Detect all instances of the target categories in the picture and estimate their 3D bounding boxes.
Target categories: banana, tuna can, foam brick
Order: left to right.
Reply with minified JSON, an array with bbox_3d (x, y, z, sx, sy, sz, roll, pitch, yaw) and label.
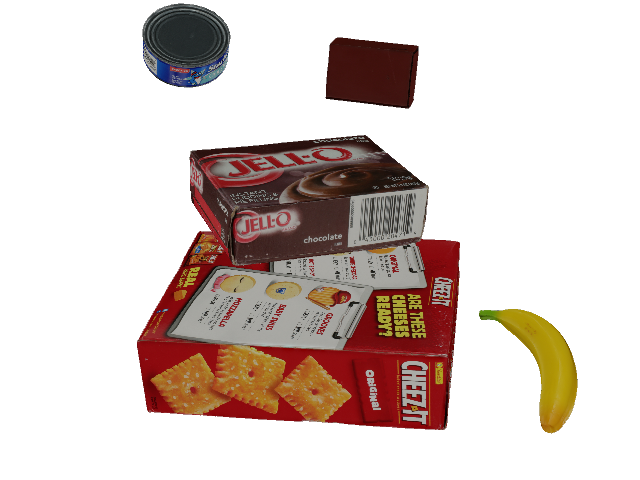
[{"bbox_3d":[-0.133,-0.193,1.057,0.086,0.086,0.034,0,-35,-9],"label":"tuna can"},{"bbox_3d":[0.047,-0.152,0.967,0.078,0.051,0.053,8,18,9],"label":"foam brick"},{"bbox_3d":[0.234,0.129,1.136,0.069,0.037,0.198,-25,34,2],"label":"banana"}]

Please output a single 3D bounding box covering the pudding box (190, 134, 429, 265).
[{"bbox_3d":[-0.009,-0.025,0.598,0.113,0.039,0.090,-5,26,-20],"label":"pudding box"}]

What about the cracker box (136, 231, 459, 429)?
[{"bbox_3d":[-0.008,0.062,0.791,0.214,0.072,0.164,2,29,10],"label":"cracker box"}]
